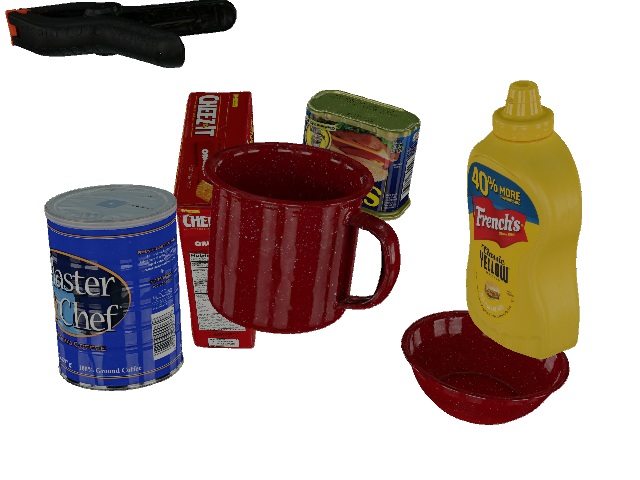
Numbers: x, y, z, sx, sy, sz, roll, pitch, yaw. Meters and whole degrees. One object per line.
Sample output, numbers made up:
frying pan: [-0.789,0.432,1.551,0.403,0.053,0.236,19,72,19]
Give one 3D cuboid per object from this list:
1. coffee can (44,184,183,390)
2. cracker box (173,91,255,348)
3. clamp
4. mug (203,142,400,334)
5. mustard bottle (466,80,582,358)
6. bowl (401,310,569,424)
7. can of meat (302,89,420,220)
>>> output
coffee can: [-0.164,0.035,0.859,0.103,0.140,0.103,0,19,0]
cracker box: [-0.102,-0.018,1.082,0.072,0.164,0.214,0,-42,0]
clamp: [-0.150,-0.161,0.802,0.172,0.039,0.120,11,23,22]
mug: [-0.010,0.002,0.588,0.117,0.081,0.093,17,26,22]
mustard bottle: [0.141,-0.018,0.749,0.058,0.192,0.096,-16,29,-23]
bowl: [0.156,0.130,1.035,0.162,0.055,0.162,4,26,-2]
can of meat: [0.032,-0.075,0.923,0.102,0.084,0.057,19,32,19]
